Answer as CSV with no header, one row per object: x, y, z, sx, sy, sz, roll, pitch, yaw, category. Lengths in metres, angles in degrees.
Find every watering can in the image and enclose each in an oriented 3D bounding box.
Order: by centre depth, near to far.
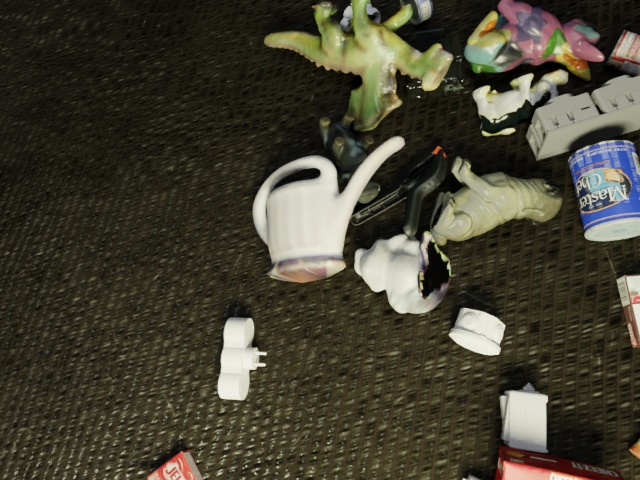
0.003,-0.045,0.888,0.345,0.104,0.226,-13,76,40,watering can

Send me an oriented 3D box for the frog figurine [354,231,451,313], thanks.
0.138,0.058,0.889,0.158,0.122,0.139,-13,75,46,frog figurine

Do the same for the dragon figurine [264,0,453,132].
0.063,-0.333,1.006,0.409,0.122,0.243,-3,89,34,dragon figurine
